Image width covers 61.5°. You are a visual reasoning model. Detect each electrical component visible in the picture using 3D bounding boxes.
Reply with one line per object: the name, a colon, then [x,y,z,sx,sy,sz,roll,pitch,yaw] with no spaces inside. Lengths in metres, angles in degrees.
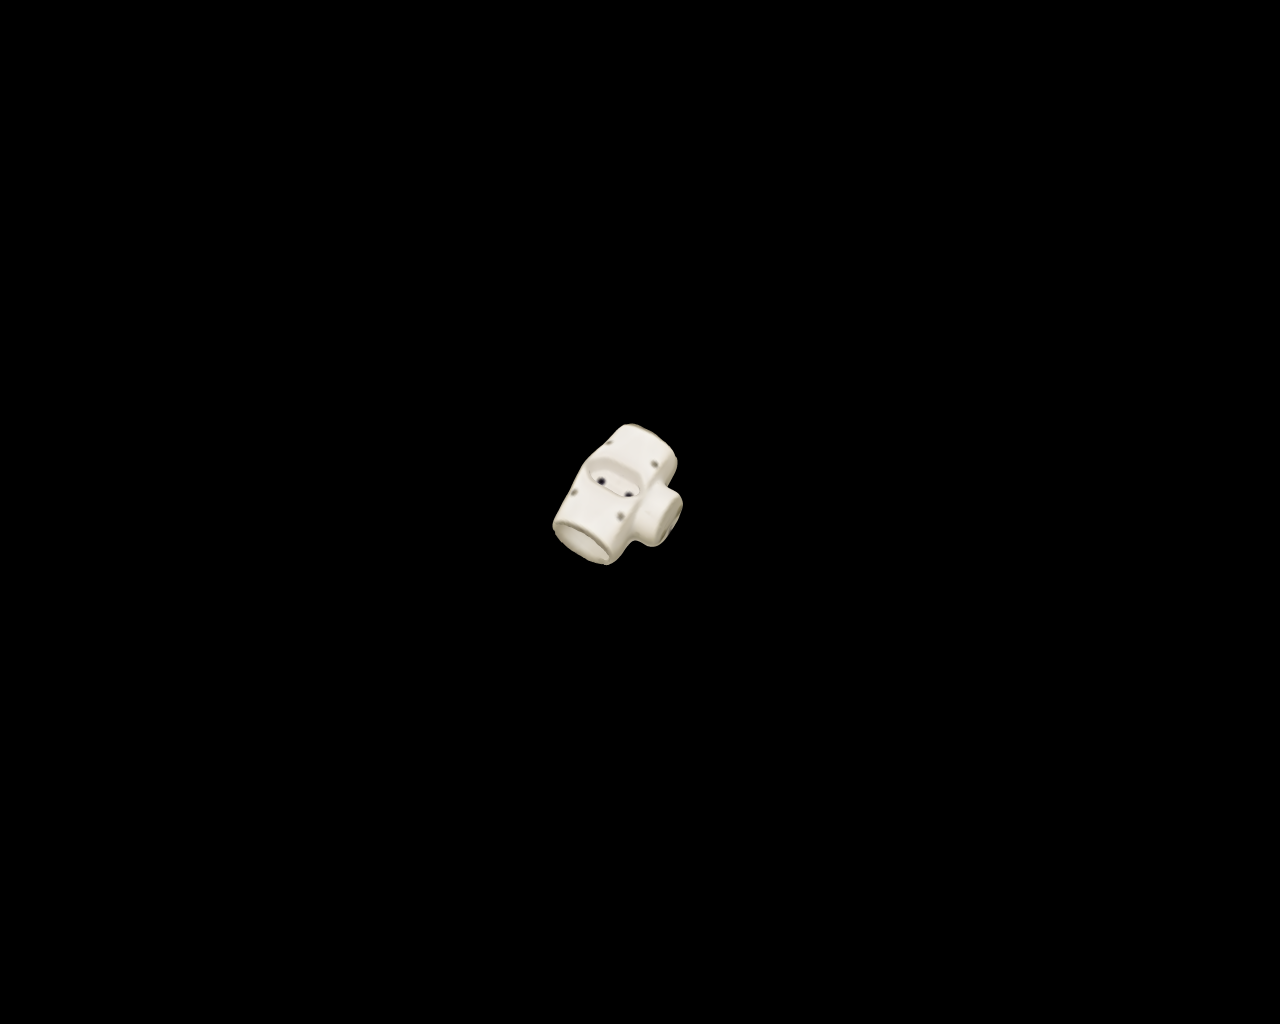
electrical component: [0.001,-0.003,0.650,0.079,0.077,0.043,29,-24,14]
